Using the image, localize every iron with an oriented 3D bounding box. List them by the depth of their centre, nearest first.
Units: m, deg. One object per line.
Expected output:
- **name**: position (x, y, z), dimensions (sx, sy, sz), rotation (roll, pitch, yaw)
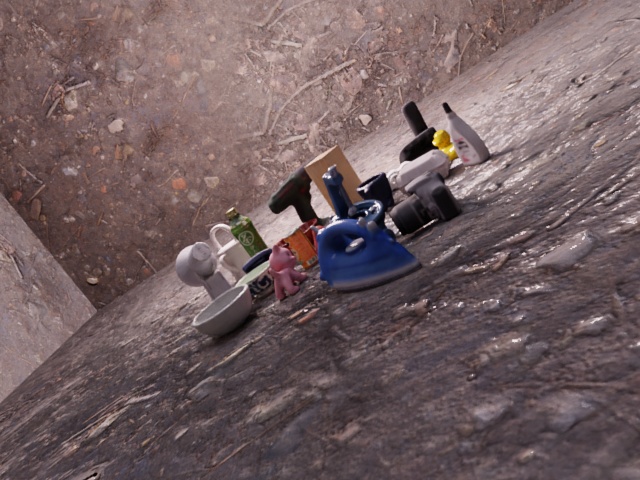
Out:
- **iron**: position (0.078, 0.011, 1.133), dimensions (0.119, 0.141, 0.257), rotation (-42, 14, -31)

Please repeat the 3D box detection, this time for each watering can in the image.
- **watering can**: position (-0.290, 0.030, 1.909), dimensions (0.101, 0.194, 0.173), rotation (-32, 12, 9)

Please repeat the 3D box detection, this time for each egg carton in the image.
- **egg carton**: position (0.276, -0.181, 1.529), dimensions (0.150, 0.069, 0.107), rotation (-29, 13, 25)

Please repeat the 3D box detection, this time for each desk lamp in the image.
- **desk lamp**: position (-0.308, 0.102, 1.630), dimensions (0.118, 0.214, 0.202), rotation (-40, 14, -26)

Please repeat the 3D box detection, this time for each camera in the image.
- **camera**: position (0.213, -0.081, 1.231), dimensions (0.136, 0.101, 0.143), rotation (-33, 12, 8)

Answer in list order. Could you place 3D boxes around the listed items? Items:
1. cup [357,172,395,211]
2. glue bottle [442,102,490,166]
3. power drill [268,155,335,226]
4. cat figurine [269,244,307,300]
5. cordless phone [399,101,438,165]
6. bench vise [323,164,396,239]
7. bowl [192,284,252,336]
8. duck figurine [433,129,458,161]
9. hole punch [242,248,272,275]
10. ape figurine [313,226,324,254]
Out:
- **cup**: position (0.157, -0.118, 1.540), dimensions (0.091, 0.095, 0.118), rotation (-29, 13, 23)
- **glue bottle**: position (0.347, -0.265, 1.414), dimensions (0.037, 0.173, 0.078), rotation (-41, 14, -26)
- **power drill**: position (-0.038, -0.126, 1.814), dimensions (0.229, 0.208, 0.075), rotation (-33, 12, 7)
- **cat figurine**: position (-0.094, 0.069, 1.423), dimensions (0.067, 0.118, 0.128), rotation (-29, 13, 24)
- **cordless phone**: position (0.285, -0.326, 1.787), dimensions (0.148, 0.185, 0.094), rotation (-38, 13, -15)
- **bench vise**: position (0.052, -0.057, 1.280), dimensions (0.206, 0.220, 0.122), rotation (-19, 20, 51)
- **bowl**: position (-0.229, 0.187, 1.428), dimensions (0.167, 0.075, 0.167), rotation (-33, 12, 8)
- **duck figurine**: position (0.360, -0.273, 1.624), dimensions (0.078, 0.086, 0.104), rotation (-39, 13, -19)
- **hole punch**: position (-0.166, 0.077, 1.647), dimensions (0.109, 0.091, 0.101), rotation (-36, 12, -6)
- **ape figurine**: position (0.013, 0.005, 1.448), dimensions (0.076, 0.092, 0.078), rotation (-21, 18, 46)
